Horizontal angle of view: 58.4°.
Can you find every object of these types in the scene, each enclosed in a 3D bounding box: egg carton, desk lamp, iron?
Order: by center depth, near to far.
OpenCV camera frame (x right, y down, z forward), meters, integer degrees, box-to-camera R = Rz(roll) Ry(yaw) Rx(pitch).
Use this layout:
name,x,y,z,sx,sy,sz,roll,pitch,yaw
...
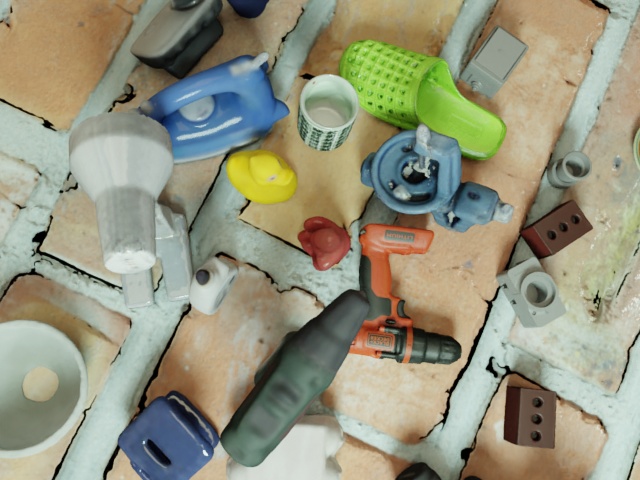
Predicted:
name,x,y,z,sx,sy,sz,roll,pitch,yaw
desk lamp,-0.224,-0.028,0.711,0.118,0.213,0.203,-11,81,-6
egg carton,-0.045,0.279,0.745,0.150,0.069,0.107,3,80,-4
iron,-0.174,-0.181,0.778,0.258,0.141,0.118,-24,83,-8

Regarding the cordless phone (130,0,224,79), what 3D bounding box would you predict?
name,x,y,z,sx,sy,sz,roll,pitch,yaw
cordless phone,-0.203,-0.320,0.778,0.094,0.185,0.148,33,79,2

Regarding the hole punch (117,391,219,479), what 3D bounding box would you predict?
name,x,y,z,sx,sy,sz,roll,pitch,yaw
hole punch,-0.193,0.261,0.725,0.108,0.091,0.101,45,80,4

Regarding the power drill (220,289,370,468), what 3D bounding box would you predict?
name,x,y,z,sx,sy,sz,roll,pitch,yaw
power drill,-0.029,0.160,0.697,0.075,0.208,0.230,37,79,3

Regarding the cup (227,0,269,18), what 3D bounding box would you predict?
name,x,y,z,sx,sy,sz,roll,pitch,yaw
cup,-0.105,-0.385,0.843,0.091,0.095,0.118,8,80,-3

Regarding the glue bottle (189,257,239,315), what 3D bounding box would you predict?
name,x,y,z,sx,sy,sz,roll,pitch,yaw
glue bottle,-0.139,0.053,0.724,0.037,0.173,0.078,31,79,2

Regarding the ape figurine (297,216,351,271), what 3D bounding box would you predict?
name,x,y,z,sx,sy,sz,roll,pitch,yaw
ape figurine,0.007,0.003,0.786,0.076,0.092,0.078,5,80,-4

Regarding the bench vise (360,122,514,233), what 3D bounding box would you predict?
name,x,y,z,sx,sy,sz,roll,pitch,yaw
bench vise,0.165,-0.091,0.751,0.207,0.219,0.121,6,80,-3

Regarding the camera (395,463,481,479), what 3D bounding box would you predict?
name,x,y,z,sx,sy,sz,roll,pitch,yaw
camera,0.166,0.352,0.734,0.143,0.100,0.137,-34,84,-9

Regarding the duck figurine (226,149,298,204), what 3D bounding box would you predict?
name,x,y,z,sx,sy,sz,roll,pitch,yaw
duck figurine,-0.081,-0.097,0.799,0.104,0.086,0.077,21,79,-1

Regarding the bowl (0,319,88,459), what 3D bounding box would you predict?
name,x,y,z,sx,sy,sz,roll,pitch,yaw
bowl,-0.373,0.186,0.732,0.167,0.074,0.167,1,80,-5
